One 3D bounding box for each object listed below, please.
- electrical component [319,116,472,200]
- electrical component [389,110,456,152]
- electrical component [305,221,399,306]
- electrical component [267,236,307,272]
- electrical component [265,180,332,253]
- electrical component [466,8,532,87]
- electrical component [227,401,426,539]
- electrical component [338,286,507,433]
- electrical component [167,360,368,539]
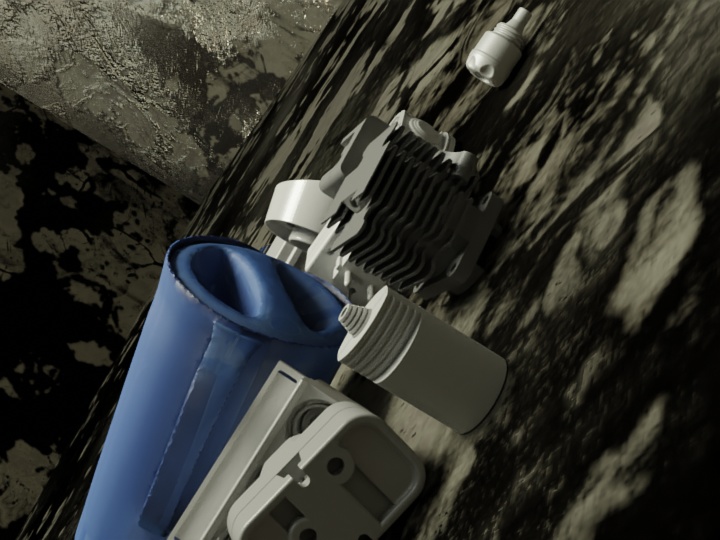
[{"bbox_3d":[0.027,-0.060,0.747,0.050,0.089,0.056,-62,13,-19],"label":"electrical component"},{"bbox_3d":[0.036,-0.083,0.859,0.080,0.051,0.080,-54,13,18],"label":"electrical component"},{"bbox_3d":[0.000,0.000,0.762,0.047,0.066,0.076,-54,13,20],"label":"electrical component"},{"bbox_3d":[-0.062,0.003,1.022,0.113,0.057,0.078,-61,12,-13],"label":"electrical component"},{"bbox_3d":[-0.030,-0.046,0.935,0.064,0.099,0.099,-67,14,-12],"label":"electrical component"},{"bbox_3d":[0.111,-0.173,0.828,0.061,0.035,0.035,-56,12,1],"label":"electrical component"},{"bbox_3d":[-0.019,0.115,0.546,0.095,0.053,0.059,-45,10,-9],"label":"electrical component"},{"bbox_3d":[0.026,0.041,0.522,0.043,0.081,0.043,-54,13,18],"label":"electrical component"},{"bbox_3d":[-0.043,0.123,0.616,0.121,0.079,0.063,-58,-5,1],"label":"electrical component"}]
